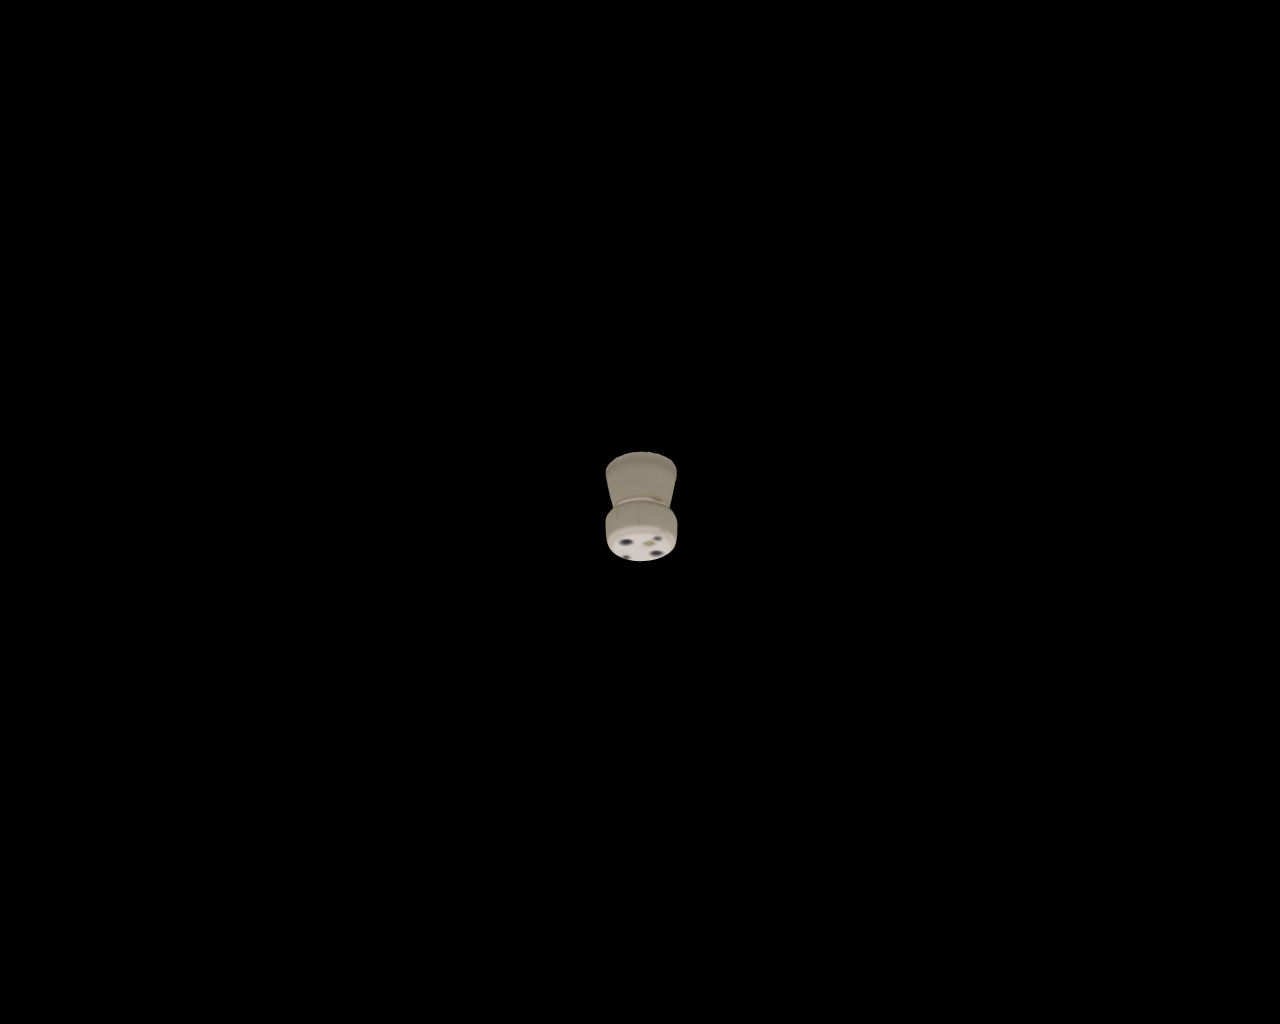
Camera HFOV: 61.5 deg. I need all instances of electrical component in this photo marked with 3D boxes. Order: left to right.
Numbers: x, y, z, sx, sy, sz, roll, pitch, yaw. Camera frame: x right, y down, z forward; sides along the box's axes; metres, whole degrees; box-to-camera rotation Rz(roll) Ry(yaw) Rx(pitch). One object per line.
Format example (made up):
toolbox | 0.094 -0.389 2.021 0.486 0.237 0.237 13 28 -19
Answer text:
electrical component | 0.001 -0.003 0.650 0.045 0.055 0.044 0 -30 0
